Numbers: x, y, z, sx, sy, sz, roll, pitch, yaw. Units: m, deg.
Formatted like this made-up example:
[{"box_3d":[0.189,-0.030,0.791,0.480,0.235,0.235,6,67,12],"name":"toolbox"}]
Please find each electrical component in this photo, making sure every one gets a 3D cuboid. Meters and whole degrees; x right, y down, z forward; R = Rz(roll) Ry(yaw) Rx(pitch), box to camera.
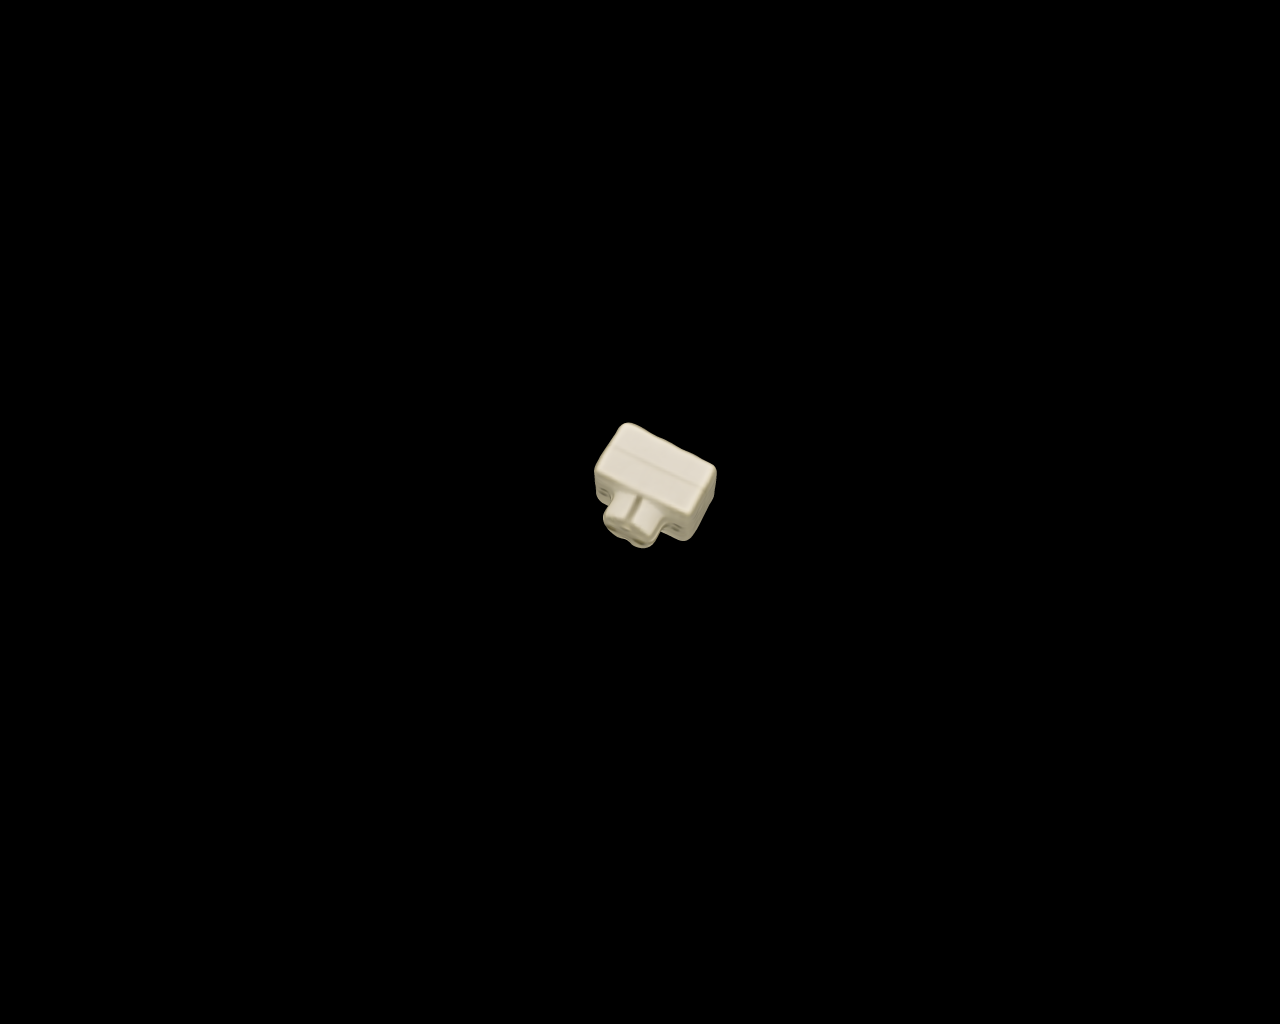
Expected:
[{"box_3d":[0.001,-0.003,0.650,0.066,0.077,0.047,26,-20,11],"name":"electrical component"}]
